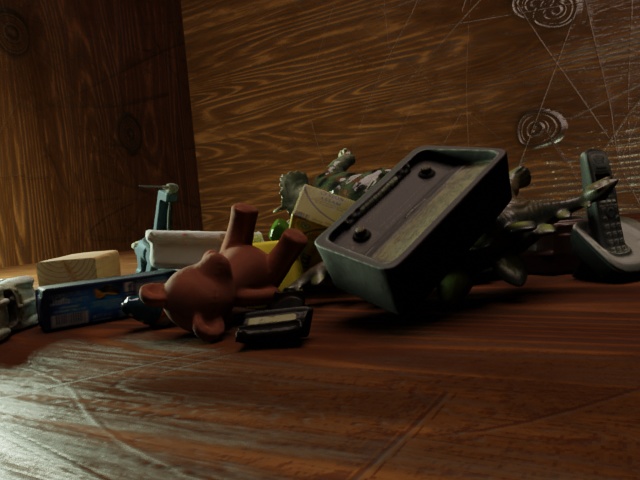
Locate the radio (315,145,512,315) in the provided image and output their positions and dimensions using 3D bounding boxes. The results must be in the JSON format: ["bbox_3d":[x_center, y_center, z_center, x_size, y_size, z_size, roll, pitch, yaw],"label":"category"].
[{"bbox_3d":[0.112,-0.024,0.628,0.131,0.073,0.229,16,48,45],"label":"radio"}]

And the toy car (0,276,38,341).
[{"bbox_3d":[-0.432,0.092,0.731,0.056,0.073,0.202,-9,4,-6],"label":"toy car"}]

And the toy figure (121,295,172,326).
[{"bbox_3d":[-0.187,0.080,0.717,0.058,0.064,0.154,41,35,28],"label":"toy figure"}]

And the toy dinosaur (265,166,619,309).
[{"bbox_3d":[0.153,0.004,0.721,0.472,0.105,0.199,-18,21,17],"label":"toy dinosaur"}]

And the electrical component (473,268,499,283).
[{"bbox_3d":[0.226,0.036,0.866,0.115,0.058,0.134,-7,3,-5],"label":"electrical component"}]

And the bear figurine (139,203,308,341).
[{"bbox_3d":[-0.114,0.035,0.658,0.120,0.132,0.196,28,13,16],"label":"bear figurine"}]

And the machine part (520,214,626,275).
[{"bbox_3d":[0.403,0.004,0.926,0.201,0.087,0.201,-8,5,-31],"label":"machine part"}]

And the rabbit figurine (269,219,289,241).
[{"bbox_3d":[-0.025,0.016,1.038,0.159,0.121,0.170,1,6,0],"label":"rabbit figurine"}]

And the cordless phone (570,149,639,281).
[{"bbox_3d":[0.422,-0.039,0.770,0.146,0.184,0.089,-7,-1,-28],"label":"cordless phone"}]

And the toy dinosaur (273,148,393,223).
[{"bbox_3d":[0.061,-0.080,1.011,0.192,0.131,0.405,-35,26,-28],"label":"toy dinosaur"}]

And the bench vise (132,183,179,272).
[{"bbox_3d":[-0.351,-0.012,1.209,0.129,0.240,0.224,-2,17,-34],"label":"bench vise"}]

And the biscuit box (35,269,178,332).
[{"bbox_3d":[-0.305,0.085,0.793,0.202,0.059,0.063,-6,4,-35],"label":"biscuit box"}]

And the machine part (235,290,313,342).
[{"bbox_3d":[-0.045,0.086,0.590,0.084,0.039,0.139,-13,5,3],"label":"machine part"}]

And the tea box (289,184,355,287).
[{"bbox_3d":[-0.002,-0.003,0.863,0.098,0.068,0.169,20,-34,0],"label":"tea box"}]
